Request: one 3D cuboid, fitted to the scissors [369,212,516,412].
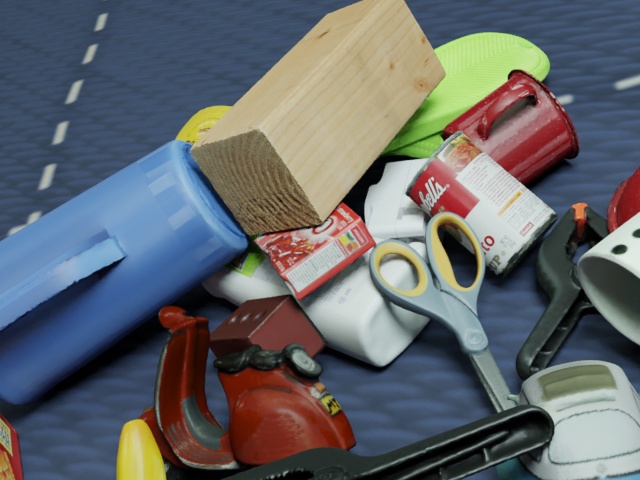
[{"bbox_3d":[0.089,0.068,0.761,0.096,0.016,0.202,-4,59,-3],"label":"scissors"}]

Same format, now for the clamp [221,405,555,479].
[{"bbox_3d":[0.018,0.140,0.586,0.210,0.036,0.164,-10,17,46],"label":"clamp"}]

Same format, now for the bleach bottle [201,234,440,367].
[{"bbox_3d":[-0.021,0.023,0.897,0.251,0.068,0.102,19,55,43],"label":"bleach bottle"}]

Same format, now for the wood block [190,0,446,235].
[{"bbox_3d":[0.003,-0.105,0.864,0.091,0.090,0.205,-9,33,47],"label":"wood block"}]

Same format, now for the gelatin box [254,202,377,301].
[{"bbox_3d":[-0.005,0.001,0.819,0.073,0.030,0.089,-35,24,-3],"label":"gelatin box"}]

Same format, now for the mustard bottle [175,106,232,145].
[{"bbox_3d":[-0.130,-0.051,1.039,0.096,0.058,0.191,9,49,32],"label":"mustard bottle"}]

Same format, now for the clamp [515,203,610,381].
[{"bbox_3d":[0.191,0.041,0.784,0.120,0.039,0.171,-7,39,0],"label":"clamp"}]

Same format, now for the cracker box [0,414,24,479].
[{"bbox_3d":[-0.274,0.179,0.766,0.072,0.164,0.214,-28,39,-2],"label":"cracker box"}]

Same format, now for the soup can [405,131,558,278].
[{"bbox_3d":[0.127,-0.028,0.839,0.102,0.068,0.068,43,68,12],"label":"soup can"}]

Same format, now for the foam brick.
[{"bbox_3d":[-0.042,0.079,0.828,0.053,0.051,0.078,-45,16,-28],"label":"foam brick"}]

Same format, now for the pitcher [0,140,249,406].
[{"bbox_3d":[-0.185,0.024,0.873,0.243,0.145,0.149,-32,43,11],"label":"pitcher"}]

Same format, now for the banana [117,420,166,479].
[{"bbox_3d":[-0.142,0.222,0.720,0.037,0.069,0.197,-20,40,58],"label":"banana"}]

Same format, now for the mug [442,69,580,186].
[{"bbox_3d":[0.157,-0.089,0.896,0.081,0.117,0.093,-36,68,-6],"label":"mug"}]

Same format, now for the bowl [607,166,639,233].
[{"bbox_3d":[0.294,-0.031,0.778,0.162,0.055,0.162,-5,41,4],"label":"bowl"}]
